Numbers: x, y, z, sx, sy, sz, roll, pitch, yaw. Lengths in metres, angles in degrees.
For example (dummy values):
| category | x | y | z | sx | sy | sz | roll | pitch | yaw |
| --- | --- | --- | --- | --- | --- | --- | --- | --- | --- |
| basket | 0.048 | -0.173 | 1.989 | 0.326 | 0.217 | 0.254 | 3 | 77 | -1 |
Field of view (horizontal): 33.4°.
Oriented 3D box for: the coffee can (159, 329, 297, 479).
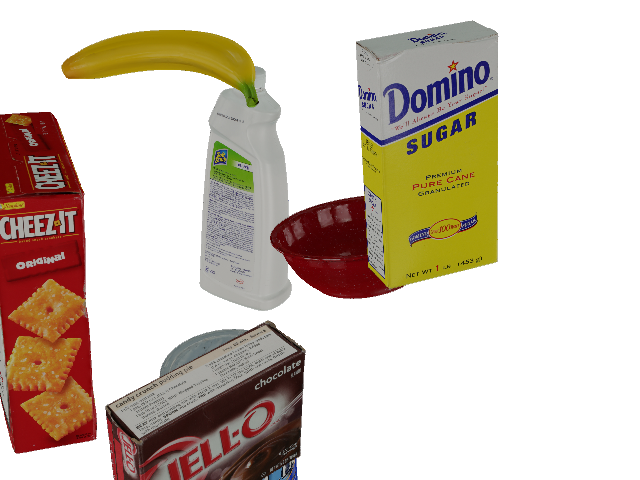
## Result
| category | x | y | z | sx | sy | sz | roll | pitch | yaw |
| --- | --- | --- | --- | --- | --- | --- | --- | --- | --- |
| coffee can | -0.071 | 0.157 | 0.860 | 0.103 | 0.140 | 0.103 | -2 | 32 | 1 |

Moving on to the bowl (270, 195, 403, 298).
| category | x | y | z | sx | sy | sz | roll | pitch | yaw |
| --- | --- | --- | --- | --- | --- | --- | --- | --- | --- |
| bowl | 0.038 | 0.010 | 0.969 | 0.162 | 0.055 | 0.162 | -8 | 20 | 3 |

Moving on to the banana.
| category | x | y | z | sx | sy | sz | roll | pitch | yaw |
| --- | --- | --- | --- | --- | --- | --- | --- | --- | --- |
| banana | -0.140 | -0.166 | 0.979 | 0.198 | 0.037 | 0.069 | 9 | 46 | 17 |

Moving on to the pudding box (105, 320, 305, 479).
| category | x | y | z | sx | sy | sz | roll | pitch | yaw |
| --- | --- | --- | --- | --- | --- | --- | --- | --- | --- |
| pudding box | -0.062 | 0.107 | 0.597 | 0.113 | 0.090 | 0.039 | -28 | 49 | -33 |

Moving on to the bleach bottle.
| category | x | y | z | sx | sy | sz | roll | pitch | yaw |
| --- | --- | --- | --- | --- | --- | --- | --- | --- | --- |
| bleach bottle | -0.073 | -0.057 | 1.122 | 0.103 | 0.251 | 0.068 | 17 | 28 | 23 |

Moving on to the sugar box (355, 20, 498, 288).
| category | x | y | z | sx | sy | sz | roll | pitch | yaw |
| --- | --- | --- | --- | --- | --- | --- | --- | --- | --- |
| sugar box | 0.078 | -0.060 | 0.759 | 0.093 | 0.176 | 0.048 | -14 | 30 | -17 |

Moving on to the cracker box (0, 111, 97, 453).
| category | x | y | z | sx | sy | sz | roll | pitch | yaw |
| --- | --- | --- | --- | --- | --- | --- | --- | --- | --- |
| cracker box | -0.221 | 0.028 | 0.825 | 0.072 | 0.214 | 0.164 | -6 | 29 | -20 |
